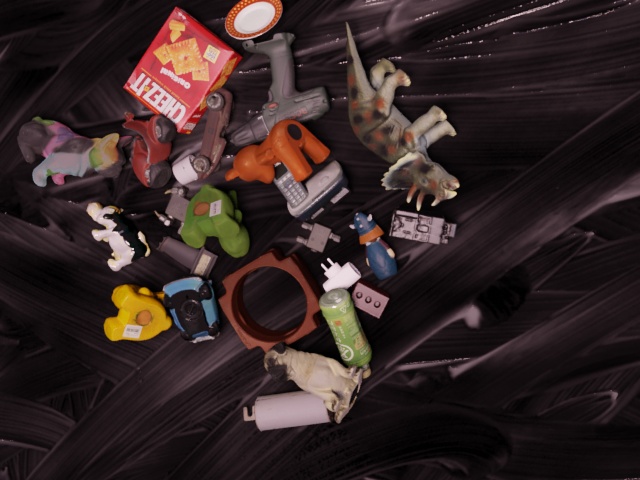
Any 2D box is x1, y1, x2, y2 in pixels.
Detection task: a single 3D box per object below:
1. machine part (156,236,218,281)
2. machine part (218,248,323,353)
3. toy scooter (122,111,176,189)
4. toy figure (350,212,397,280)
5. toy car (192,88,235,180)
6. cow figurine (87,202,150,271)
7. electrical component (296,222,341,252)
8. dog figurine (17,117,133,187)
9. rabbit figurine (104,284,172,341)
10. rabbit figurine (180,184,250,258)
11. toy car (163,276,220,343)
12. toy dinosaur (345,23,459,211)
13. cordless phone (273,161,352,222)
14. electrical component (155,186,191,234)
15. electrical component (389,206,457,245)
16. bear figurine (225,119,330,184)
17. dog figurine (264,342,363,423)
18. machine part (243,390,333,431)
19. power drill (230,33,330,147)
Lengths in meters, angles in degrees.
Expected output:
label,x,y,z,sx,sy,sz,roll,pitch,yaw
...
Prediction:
label,x,y,z,sx,sy,sz,roll,pitch,yaw
machine part,-0.308,0.035,1.244,0.139,0.039,0.084,25,108,3
machine part,-0.104,0.134,1.200,0.201,0.087,0.201,-31,93,11
toy scooter,-0.387,-0.211,1.191,0.135,0.075,0.183,34,128,15
toy figure,0.117,0.010,1.166,0.064,0.058,0.154,-24,88,5
toy car,-0.228,-0.228,1.171,0.053,0.089,0.202,15,99,3
cow figurine,-0.467,-0.022,1.244,0.098,0.068,0.167,-25,96,5
electrical component,-0.002,-0.004,1.199,0.094,0.021,0.063,21,100,5
dog figurine,-0.543,-0.213,1.215,0.219,0.108,0.191,-22,91,6
rabbit figurine,-0.411,0.145,1.224,0.162,0.173,0.121,4,102,-37
rabbit figurine,-0.218,-0.031,1.174,0.121,0.170,0.159,-23,52,9
toy car,-0.279,0.145,1.218,0.109,0.103,0.161,-16,109,8
toy dinosaur,0.138,-0.238,1.107,0.192,0.131,0.405,-45,83,11
cordless phone,-0.032,-0.142,1.166,0.146,0.088,0.184,-40,71,12
electrical component,-0.325,-0.072,1.227,0.078,0.045,0.102,34,101,5
electrical component,0.214,-0.031,1.117,0.134,0.115,0.058,9,103,7
bear figurine,-0.097,-0.161,1.119,0.132,0.120,0.196,48,133,-9
dog figurine,-0.016,0.293,1.161,0.191,0.172,0.121,19,60,23
machine part,-0.060,0.386,1.228,0.243,0.079,0.079,-11,95,9
power drill,-0.105,-0.323,1.147,0.232,0.086,0.207,-13,91,8
